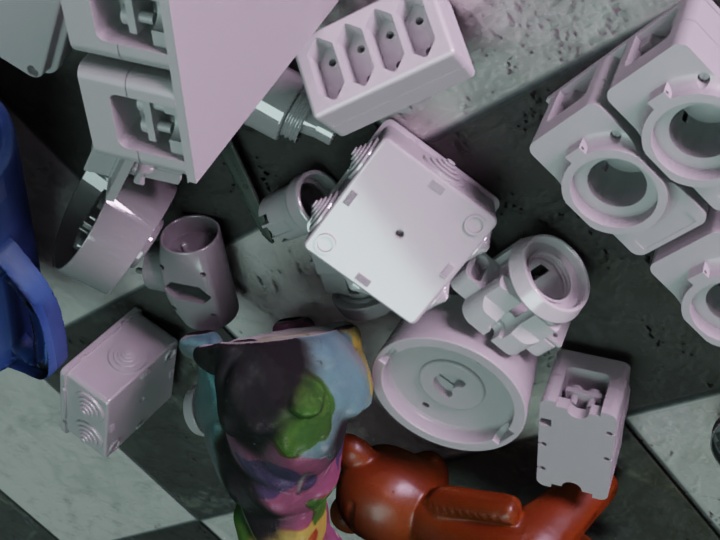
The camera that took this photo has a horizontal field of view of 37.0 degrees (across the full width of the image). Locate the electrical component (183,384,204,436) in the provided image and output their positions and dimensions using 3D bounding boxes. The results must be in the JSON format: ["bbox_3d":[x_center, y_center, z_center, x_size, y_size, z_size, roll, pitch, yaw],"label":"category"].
[{"bbox_3d":[-0.112,0.112,0.888,0.055,0.048,0.066,-13,124,27],"label":"electrical component"}]

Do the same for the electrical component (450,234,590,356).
[{"bbox_3d":[0.104,0.013,0.666,0.078,0.058,0.057,39,140,-10],"label":"electrical component"}]

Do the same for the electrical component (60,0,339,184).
[{"bbox_3d":[-0.068,-0.144,0.510,0.060,0.186,0.105,15,136,16],"label":"electrical component"}]

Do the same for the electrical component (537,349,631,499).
[{"bbox_3d":[0.151,0.101,0.726,0.050,0.055,0.089,11,135,19],"label":"electrical component"}]

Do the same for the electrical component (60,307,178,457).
[{"bbox_3d":[-0.195,0.093,0.874,0.048,0.099,0.099,33,139,14],"label":"electrical component"}]

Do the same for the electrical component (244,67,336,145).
[{"bbox_3d":[-0.042,-0.097,0.648,0.062,0.043,0.043,28,138,-1],"label":"electrical component"}]

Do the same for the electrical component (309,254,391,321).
[{"bbox_3d":[0.000,0.000,0.719,0.066,0.048,0.055,0,123,28],"label":"electrical component"}]

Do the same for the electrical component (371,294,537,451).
[{"bbox_3d":[0.068,0.065,0.732,0.108,0.060,0.108,15,136,15],"label":"electrical component"}]

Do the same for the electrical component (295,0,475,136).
[{"bbox_3d":[0.020,-0.109,0.593,0.083,0.047,0.076,-22,163,18],"label":"electrical component"}]

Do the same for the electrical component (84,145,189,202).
[{"bbox_3d":[-0.116,-0.098,0.632,0.063,0.078,0.121,12,153,-21],"label":"electrical component"}]

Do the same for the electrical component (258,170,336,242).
[{"bbox_3d":[-0.039,-0.040,0.706,0.046,0.040,0.040,-19,120,47],"label":"electrical component"}]

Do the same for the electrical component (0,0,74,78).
[{"bbox_3d":[-0.196,-0.181,0.640,0.078,0.057,0.113,32,138,-3],"label":"electrical component"}]

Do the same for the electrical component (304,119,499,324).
[{"bbox_3d":[0.025,-0.028,0.648,0.100,0.048,0.099,36,107,-7],"label":"electrical component"}]

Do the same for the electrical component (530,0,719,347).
[{"bbox_3d":[0.192,-0.038,0.566,0.186,0.060,0.105,42,136,-14],"label":"electrical component"}]

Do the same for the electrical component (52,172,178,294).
[{"bbox_3d":[-0.172,-0.035,0.742,0.064,0.099,0.099,34,138,-15],"label":"electrical component"}]

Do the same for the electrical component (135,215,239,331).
[{"bbox_3d":[-0.133,0.000,0.790,0.079,0.043,0.077,10,135,19],"label":"electrical component"}]
